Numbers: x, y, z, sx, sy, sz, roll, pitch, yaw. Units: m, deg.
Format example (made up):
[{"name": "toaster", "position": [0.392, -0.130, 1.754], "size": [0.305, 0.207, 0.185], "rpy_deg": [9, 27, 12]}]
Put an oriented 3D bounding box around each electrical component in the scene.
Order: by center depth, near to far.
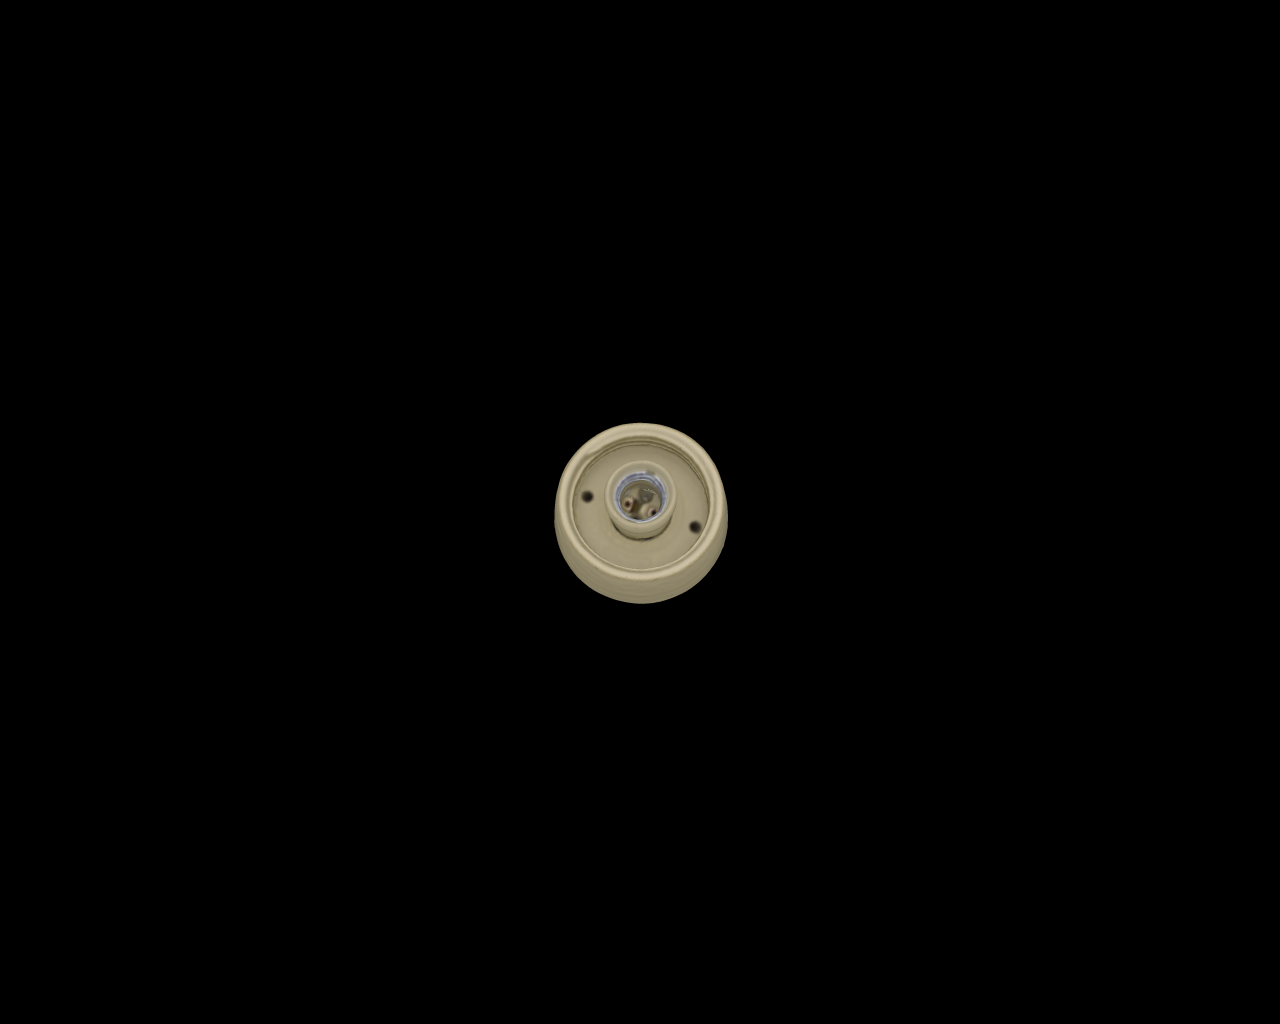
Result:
[{"name": "electrical component", "position": [0.001, -0.003, 0.650], "size": [0.108, 0.108, 0.060], "rpy_deg": [0, -16, 0]}]
